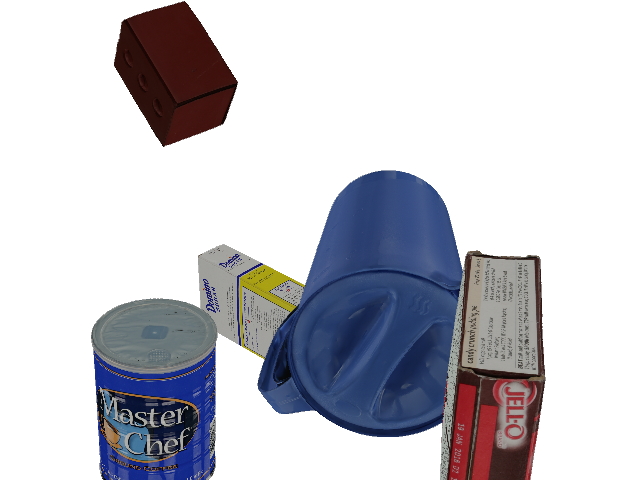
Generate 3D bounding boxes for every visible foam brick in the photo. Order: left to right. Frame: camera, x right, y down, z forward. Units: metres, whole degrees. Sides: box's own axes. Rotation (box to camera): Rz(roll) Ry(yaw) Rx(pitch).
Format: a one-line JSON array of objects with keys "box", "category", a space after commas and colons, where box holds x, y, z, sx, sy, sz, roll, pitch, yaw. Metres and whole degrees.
[{"box": [-0.102, -0.116, 0.742, 0.051, 0.078, 0.053, -24, -18, -27], "category": "foam brick"}]

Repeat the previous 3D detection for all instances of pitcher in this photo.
[{"box": [0.042, 0.038, 0.834, 0.149, 0.145, 0.242, 11, 24, 0], "category": "pitcher"}]

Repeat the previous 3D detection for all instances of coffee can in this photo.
[{"box": [-0.139, 0.135, 0.907, 0.103, 0.140, 0.103, 2, 29, -2], "category": "coffee can"}]

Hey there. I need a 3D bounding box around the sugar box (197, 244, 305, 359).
[{"box": [-0.055, 0.078, 1.127, 0.176, 0.093, 0.048, 28, 40, 37], "category": "sugar box"}]

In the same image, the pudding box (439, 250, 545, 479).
[{"box": [0.075, 0.067, 0.469, 0.039, 0.090, 0.113, 6, 25, 5], "category": "pudding box"}]
